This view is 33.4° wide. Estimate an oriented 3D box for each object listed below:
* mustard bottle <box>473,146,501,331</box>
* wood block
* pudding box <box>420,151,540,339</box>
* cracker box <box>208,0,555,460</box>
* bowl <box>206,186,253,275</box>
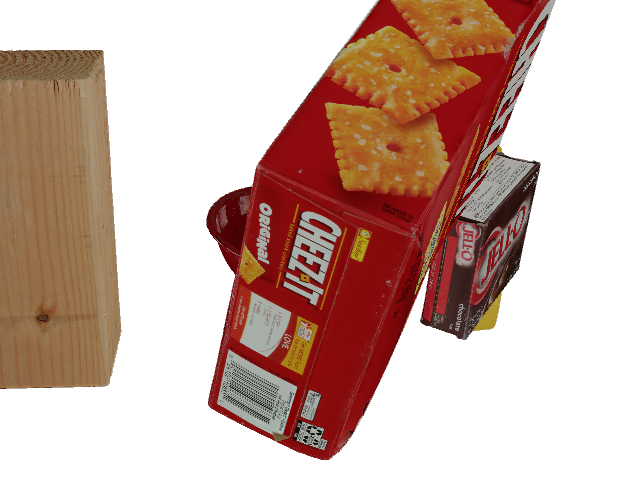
[{"bbox_3d":[0.156,-0.010,1.060,0.058,0.192,0.096,-4,36,-11],"label":"mustard bottle"},{"bbox_3d":[-0.185,-0.015,0.701,0.090,0.206,0.090,-1,22,-4],"label":"wood block"},{"bbox_3d":[0.110,0.001,0.730,0.039,0.090,0.113,19,33,20],"label":"pudding box"},{"bbox_3d":[0.034,-0.028,0.493,0.072,0.164,0.213,25,48,9],"label":"cracker box"},{"bbox_3d":[-0.020,0.010,0.928,0.162,0.055,0.162,6,28,-3],"label":"bowl"}]
